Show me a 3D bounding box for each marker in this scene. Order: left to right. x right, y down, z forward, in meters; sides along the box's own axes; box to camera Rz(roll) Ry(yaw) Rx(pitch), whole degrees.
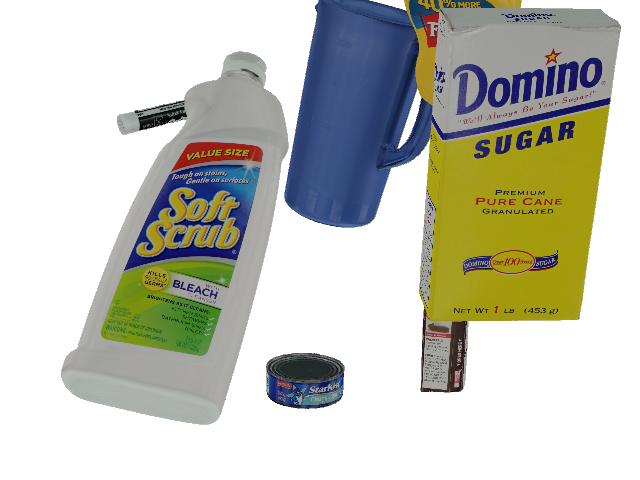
[{"bbox_3d":[-0.132,-0.122,1.006,0.120,0.020,0.020,-18,8,-26],"label":"marker"}]

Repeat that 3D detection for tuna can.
[{"bbox_3d":[-0.017,0.152,1.163,0.086,0.034,0.086,2,14,-1],"label":"tuna can"}]

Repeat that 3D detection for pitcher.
[{"bbox_3d":[0.044,-0.138,1.175,0.145,0.243,0.149,11,20,-9],"label":"pitcher"}]

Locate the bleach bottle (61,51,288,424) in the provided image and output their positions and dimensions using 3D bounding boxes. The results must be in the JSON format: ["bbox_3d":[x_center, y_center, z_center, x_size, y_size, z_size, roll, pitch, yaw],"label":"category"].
[{"bbox_3d":[-0.083,-0.014,0.693,0.102,0.250,0.068,12,-24,-1],"label":"bleach bottle"}]

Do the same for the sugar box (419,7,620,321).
[{"bbox_3d":[0.109,-0.040,0.603,0.093,0.176,0.048,-1,27,-4],"label":"sugar box"}]

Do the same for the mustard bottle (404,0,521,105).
[{"bbox_3d":[0.119,-0.190,0.888,0.096,0.058,0.191,15,-35,25],"label":"mustard bottle"}]

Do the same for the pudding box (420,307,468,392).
[{"bbox_3d":[0.108,0.064,0.924,0.039,0.090,0.113,1,30,5],"label":"pudding box"}]
